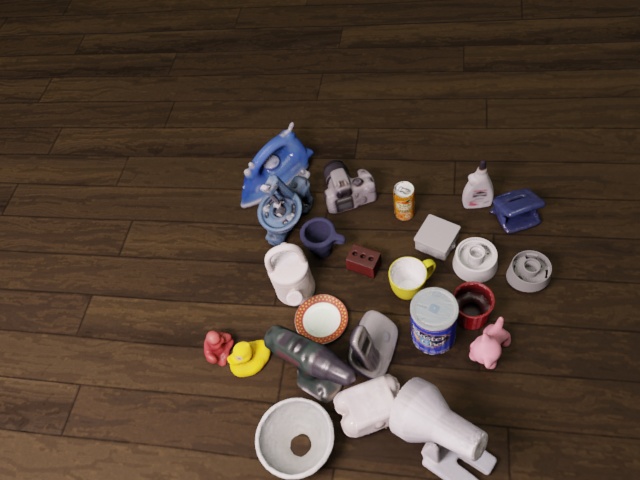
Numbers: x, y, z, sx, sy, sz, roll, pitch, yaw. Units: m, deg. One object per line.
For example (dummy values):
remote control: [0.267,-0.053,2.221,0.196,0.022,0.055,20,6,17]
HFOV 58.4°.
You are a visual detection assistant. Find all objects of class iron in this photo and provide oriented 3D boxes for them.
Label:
iron: [-0.141,-0.212,1.600,0.118,0.142,0.259,35,69,27]

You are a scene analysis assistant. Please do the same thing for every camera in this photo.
camera: [0.069,-0.162,1.556,0.143,0.101,0.136,-17,56,-2]

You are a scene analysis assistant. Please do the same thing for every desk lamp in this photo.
desk lamp: [0.241,0.378,1.107,0.202,0.214,0.118,29,66,25]

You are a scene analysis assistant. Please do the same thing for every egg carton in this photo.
egg carton: [0.110,0.358,1.230,0.150,0.069,0.107,-21,56,-4]

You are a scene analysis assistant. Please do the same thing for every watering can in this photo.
watering can: [-0.071,0.077,1.368,0.101,0.194,0.172,-33,58,-12]

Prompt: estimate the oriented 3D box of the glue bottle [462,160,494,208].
glue bottle: [0.402,-0.143,1.443,0.078,0.173,0.037,-9,56,4]

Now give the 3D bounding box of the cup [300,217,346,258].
cup: [0.013,0.005,1.460,0.117,0.095,0.092,11,60,16]

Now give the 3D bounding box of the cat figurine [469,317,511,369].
cat figurine: [0.369,0.224,1.243,0.067,0.118,0.128,26,65,24]

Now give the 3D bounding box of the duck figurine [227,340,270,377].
duck figurine: [-0.169,0.264,1.329,0.105,0.086,0.077,-33,58,-12]

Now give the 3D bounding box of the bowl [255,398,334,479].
bowl: [-0.048,0.425,1.210,0.167,0.075,0.167,-4,57,7]

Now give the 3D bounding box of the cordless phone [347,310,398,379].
cordless phone: [0.111,0.212,1.255,0.094,0.185,0.148,12,60,17]

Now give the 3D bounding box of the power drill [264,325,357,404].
power drill: [-0.010,0.271,1.223,0.229,0.209,0.076,26,65,24]

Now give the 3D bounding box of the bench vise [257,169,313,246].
bench vise: [-0.100,-0.117,1.484,0.121,0.220,0.207,4,58,13]

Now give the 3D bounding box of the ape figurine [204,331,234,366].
ape figurine: [-0.244,0.245,1.350,0.078,0.092,0.076,-34,58,-12]

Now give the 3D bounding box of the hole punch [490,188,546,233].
hole punch: [0.494,-0.085,1.439,0.108,0.091,0.101,-18,56,-2]
